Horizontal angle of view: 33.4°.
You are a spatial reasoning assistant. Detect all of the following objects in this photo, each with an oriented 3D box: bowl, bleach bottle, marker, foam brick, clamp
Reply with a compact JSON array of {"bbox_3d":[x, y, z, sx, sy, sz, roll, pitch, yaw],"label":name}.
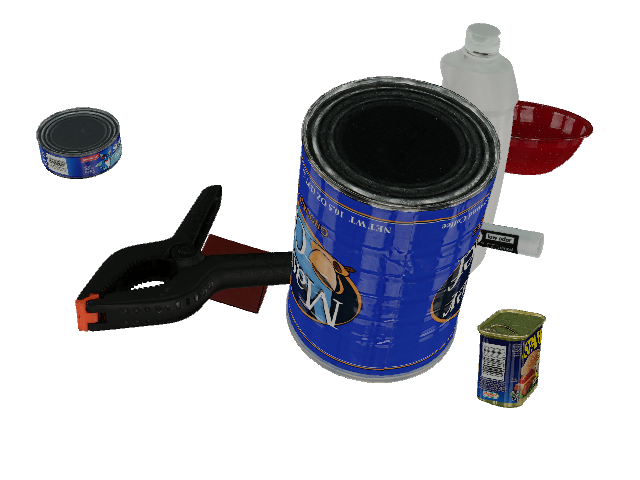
[{"bbox_3d":[0.227,-0.116,1.227,0.162,0.055,0.162,4,23,-2],"label":"bowl"},{"bbox_3d":[0.128,-0.089,1.019,0.103,0.251,0.068,23,40,22],"label":"bleach bottle"},{"bbox_3d":[0.109,-0.008,0.816,0.121,0.020,0.020,12,5,25],"label":"marker"},{"bbox_3d":[-0.095,0.036,1.160,0.078,0.051,0.053,17,30,1],"label":"foam brick"},{"bbox_3d":[-0.113,0.017,0.878,0.209,0.036,0.165,-21,38,-31],"label":"clamp"}]

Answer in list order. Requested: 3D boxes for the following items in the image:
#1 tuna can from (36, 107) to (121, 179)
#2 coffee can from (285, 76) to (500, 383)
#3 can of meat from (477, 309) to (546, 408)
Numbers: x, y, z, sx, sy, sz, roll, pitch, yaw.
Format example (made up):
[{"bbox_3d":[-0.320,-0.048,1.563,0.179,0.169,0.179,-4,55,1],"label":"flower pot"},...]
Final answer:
[{"bbox_3d":[-0.252,-0.102,1.119,0.086,0.034,0.086,0,41,0],"label":"tuna can"},{"bbox_3d":[0.036,-0.004,0.589,0.102,0.103,0.140,0,-44,-6],"label":"coffee can"},{"bbox_3d":[0.212,0.131,1.192,0.058,0.084,0.101,8,14,26],"label":"can of meat"}]
